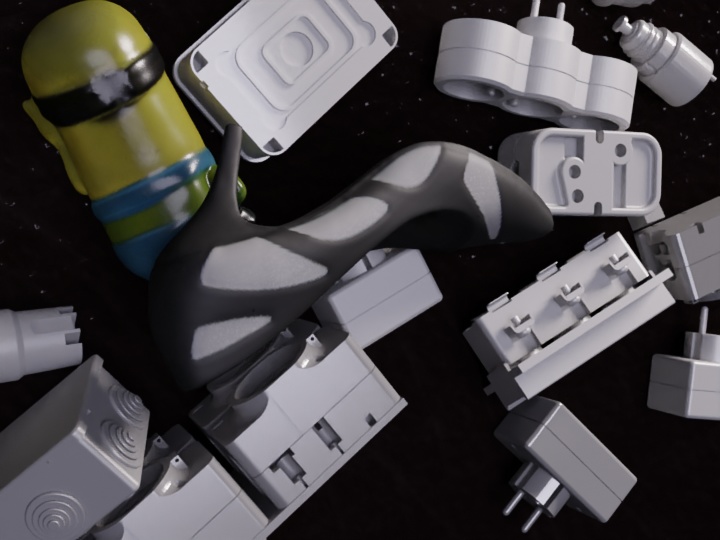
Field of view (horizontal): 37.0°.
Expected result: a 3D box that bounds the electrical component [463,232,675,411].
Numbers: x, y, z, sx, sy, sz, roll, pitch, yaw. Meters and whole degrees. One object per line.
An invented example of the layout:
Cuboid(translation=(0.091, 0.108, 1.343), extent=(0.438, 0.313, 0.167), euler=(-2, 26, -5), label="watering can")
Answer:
Cuboid(translation=(0.133, 0.031, 0.703), extent=(0.121, 0.078, 0.063), euler=(-30, 80, -16), label="electrical component")

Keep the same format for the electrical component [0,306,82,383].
Cuboid(translation=(-0.182, 0.040, 0.601), extent=(0.046, 0.040, 0.040), euler=(-8, 95, -25), label="electrical component")

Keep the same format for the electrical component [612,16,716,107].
Cuboid(translation=(0.205, -0.145, 0.734), extent=(0.078, 0.040, 0.040), euler=(34, 81, -18), label="electrical component")

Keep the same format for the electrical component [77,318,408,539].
Cuboid(translation=(-0.077, 0.108, 0.607), extent=(0.186, 0.105, 0.060), euler=(-42, 105, -14), label="electrical component")

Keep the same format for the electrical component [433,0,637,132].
Cuboid(translation=(0.117, -0.140, 0.696), extent=(0.138, 0.052, 0.073), euler=(12, 84, -20), label="electrical component")

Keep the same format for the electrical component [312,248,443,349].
Cuboid(translation=(0.000, 0.000, 0.662), extent=(0.066, 0.047, 0.076), euler=(-31, 101, -17), label="electrical component")

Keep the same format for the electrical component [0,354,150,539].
Cuboid(translation=(-0.160, 0.105, 0.574), extent=(0.100, 0.099, 0.048), euler=(-39, 110, 8), label="electrical component")

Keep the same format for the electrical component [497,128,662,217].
Cuboid(translation=(0.140, -0.062, 0.704), extent=(0.095, 0.059, 0.053), euler=(0, 92, -20), label="electrical component")

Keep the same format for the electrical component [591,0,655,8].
Cuboid(translation=(0.187, -0.198, 0.724), extent=(0.062, 0.048, 0.048), euler=(2, 92, -27), label="electrical component")

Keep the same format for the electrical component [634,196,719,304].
Cuboid(translation=(0.247, -0.014, 0.751), extent=(0.089, 0.050, 0.055), euler=(-22, 100, -18), label="electrical component")

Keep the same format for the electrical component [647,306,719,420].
Cuboid(translation=(0.246, 0.064, 0.756), extent=(0.066, 0.047, 0.076), euler=(6, 90, -20), label="electrical component")

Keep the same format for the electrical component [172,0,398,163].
Cuboid(translation=(-0.045, -0.126, 0.634), extent=(0.113, 0.057, 0.078), euler=(-45, 106, -13), label="electrical component")

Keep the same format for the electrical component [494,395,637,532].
Cuboid(translation=(0.125, 0.138, 0.714), extent=(0.083, 0.047, 0.075), euler=(44, 78, -16), label="electrical component")
